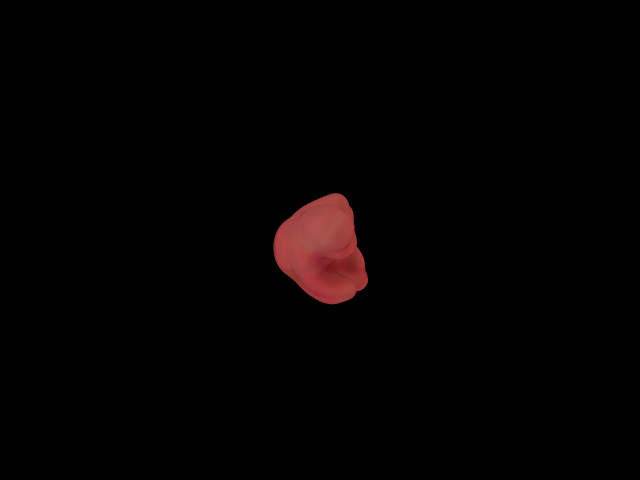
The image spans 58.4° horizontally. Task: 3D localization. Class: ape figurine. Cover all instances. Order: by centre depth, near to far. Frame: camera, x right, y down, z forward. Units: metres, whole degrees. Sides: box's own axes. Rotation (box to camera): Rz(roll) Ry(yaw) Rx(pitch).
[{"bbox_3d":[0.004,0.001,0.400,0.076,0.092,0.078,18,79,4],"label":"ape figurine"}]
